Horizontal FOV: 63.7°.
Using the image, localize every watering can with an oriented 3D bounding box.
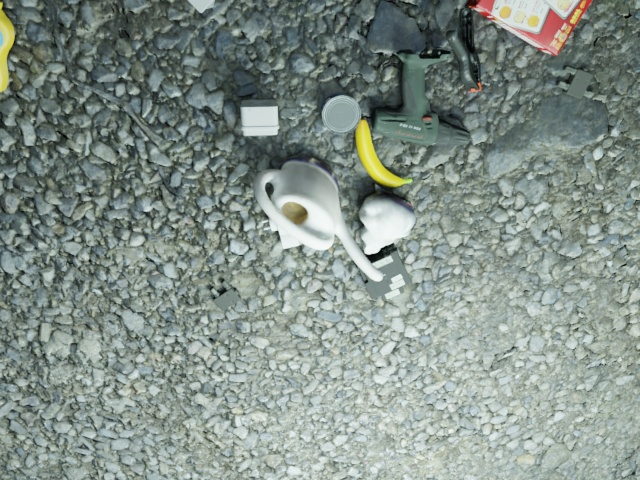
[{"bbox_3d":[0.003,-0.057,1.130,0.345,0.230,0.102,33,128,-22],"label":"watering can"}]

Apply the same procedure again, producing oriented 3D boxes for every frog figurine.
[{"bbox_3d":[0.145,-0.035,1.209,0.136,0.124,0.158,22,99,-36],"label":"frog figurine"}]
